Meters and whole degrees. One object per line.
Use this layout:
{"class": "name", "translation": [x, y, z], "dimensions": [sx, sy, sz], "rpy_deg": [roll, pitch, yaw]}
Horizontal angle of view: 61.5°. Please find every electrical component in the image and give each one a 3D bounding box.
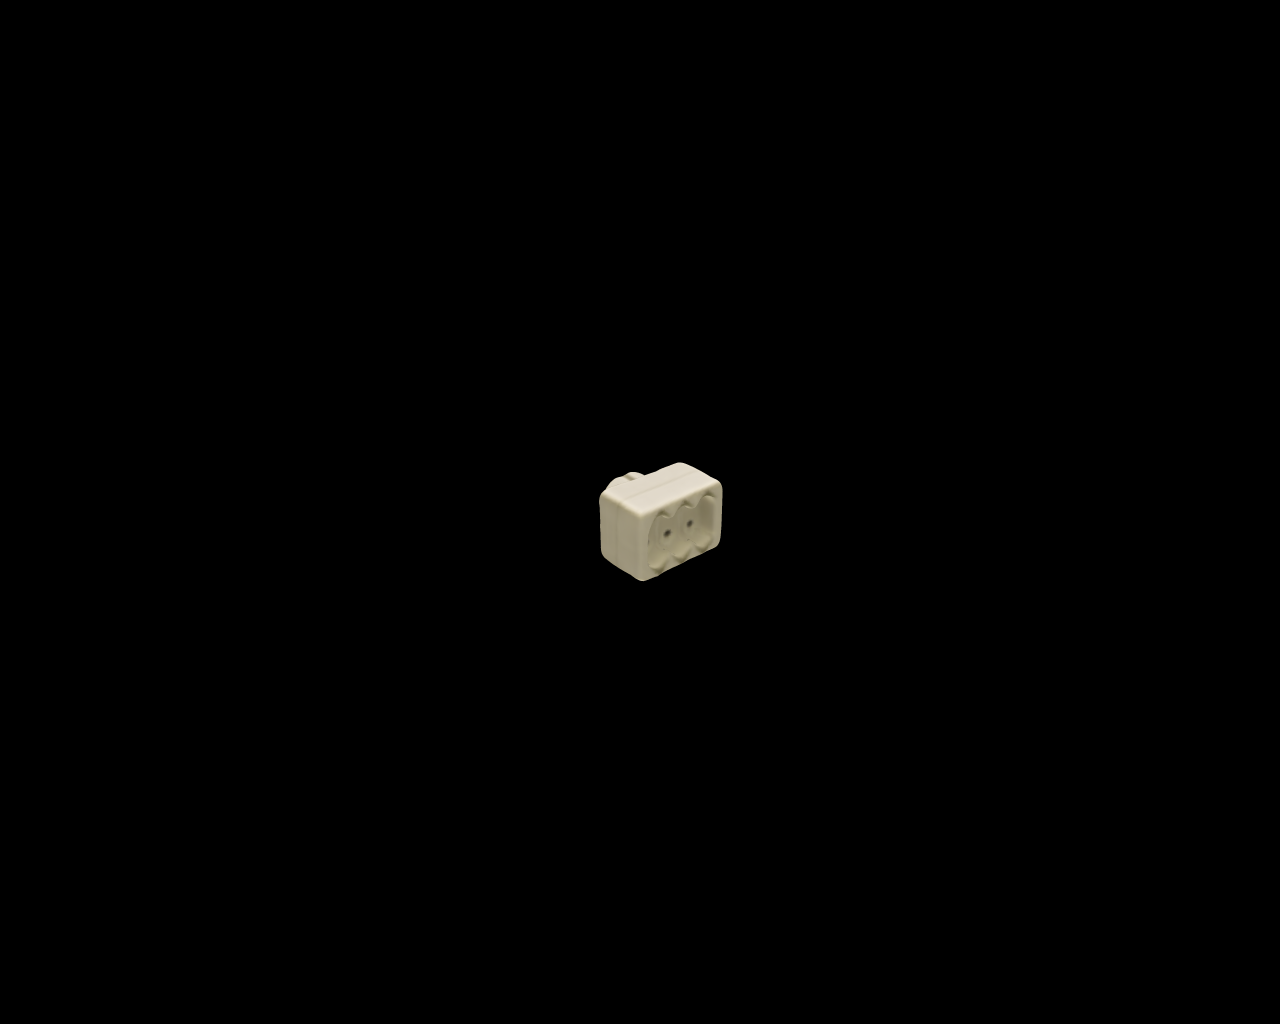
{"class": "electrical component", "translation": [0.001, -0.003, 0.650], "dimensions": [0.066, 0.047, 0.077], "rpy_deg": [-22, 37, -33]}
